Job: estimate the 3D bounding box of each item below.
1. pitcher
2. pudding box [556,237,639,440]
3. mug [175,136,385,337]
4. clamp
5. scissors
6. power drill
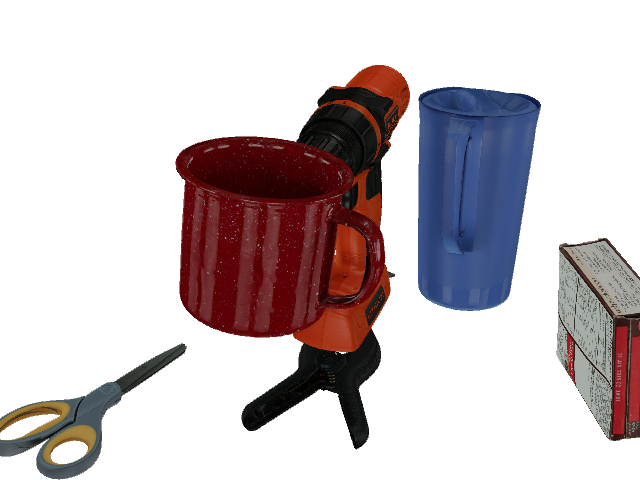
[{"bbox_3d":[0.167,-0.044,1.205,0.149,0.243,0.145,-9,24,-24],"label":"pitcher"},{"bbox_3d":[0.187,0.061,0.692,0.039,0.090,0.113,-6,24,-5],"label":"pudding box"},{"bbox_3d":[-0.021,0.001,0.564,0.117,0.081,0.093,15,25,17],"label":"mug"},{"bbox_3d":[0.017,0.129,0.997,0.120,0.039,0.171,16,45,25],"label":"clamp"},{"bbox_3d":[-0.169,0.139,0.871,0.201,0.016,0.096,-18,37,-36],"label":"scissors"},{"bbox_3d":[0.017,-0.016,0.766,0.057,0.188,0.184,14,31,16],"label":"power drill"}]
